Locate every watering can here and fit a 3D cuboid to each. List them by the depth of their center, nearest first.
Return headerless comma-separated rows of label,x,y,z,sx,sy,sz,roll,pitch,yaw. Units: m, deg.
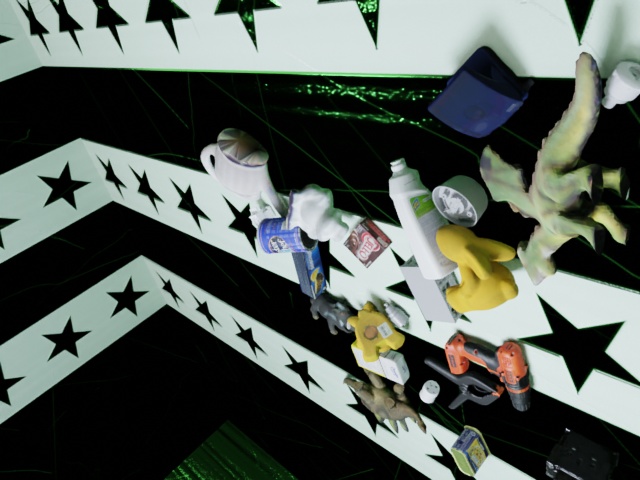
watering can,-0.189,-0.179,1.449,0.349,0.106,0.219,32,145,8

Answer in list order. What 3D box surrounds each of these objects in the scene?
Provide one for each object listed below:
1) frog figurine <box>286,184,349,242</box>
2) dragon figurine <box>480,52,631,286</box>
frog figurine,0.004,-0.065,1.298,0.160,0.123,0.136,17,102,11
dragon figurine,0.346,-0.093,0.815,0.244,0.123,0.403,20,136,54
